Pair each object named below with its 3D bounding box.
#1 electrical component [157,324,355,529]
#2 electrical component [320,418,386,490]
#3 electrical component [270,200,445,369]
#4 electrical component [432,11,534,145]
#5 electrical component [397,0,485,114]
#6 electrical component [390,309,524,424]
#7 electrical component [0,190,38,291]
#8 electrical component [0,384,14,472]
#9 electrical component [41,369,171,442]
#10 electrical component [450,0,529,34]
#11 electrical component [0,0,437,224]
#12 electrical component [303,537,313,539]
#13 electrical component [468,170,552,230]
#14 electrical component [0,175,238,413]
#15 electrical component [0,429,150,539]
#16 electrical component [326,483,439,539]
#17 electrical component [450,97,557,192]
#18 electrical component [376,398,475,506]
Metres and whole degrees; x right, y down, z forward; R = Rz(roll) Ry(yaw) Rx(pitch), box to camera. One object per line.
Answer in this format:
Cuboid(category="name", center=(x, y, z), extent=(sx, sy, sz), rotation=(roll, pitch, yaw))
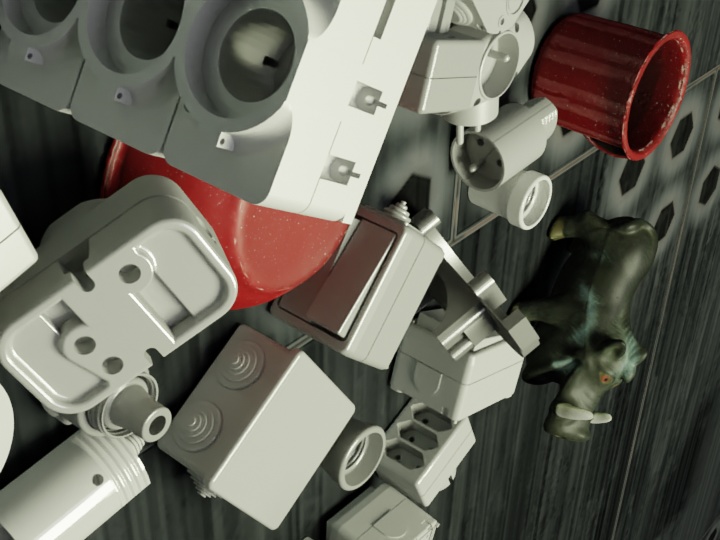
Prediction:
Cuboid(category="electrical component", center=(-0.059, 0.089, 0.618), extent=(0.099, 0.048, 0.099), rotation=(-56, 147, -13))
Cuboid(category="electrical component", center=(-0.018, 0.107, 0.682), extent=(0.045, 0.055, 0.045), rotation=(-34, 137, -38))
Cuboid(category="electrical component", center=(0.000, 0.000, 0.626), extent=(0.061, 0.062, 0.096), rotation=(28, 88, -58))
Cuboid(category="electrical component", center=(0.067, -0.114, 0.658), extent=(0.077, 0.044, 0.079), rotation=(-38, 139, -35))
Cuboid(category="electrical component", center=(0.029, -0.130, 0.572), extent=(0.047, 0.066, 0.076), rotation=(-14, 124, -50))
Cuboid(category="electrical component", center=(0.077, 0.060, 0.780), extent=(0.096, 0.062, 0.061), rotation=(-15, 124, -50))
Cuboid(category="electrical component", center=(-0.168, -0.017, 0.387), extent=(0.065, 0.047, 0.076), rotation=(-46, 144, -26))
Cuboid(category="electrical component", center=(-0.182, 0.065, 0.421), extent=(0.080, 0.051, 0.080), rotation=(-34, 138, -38))
Cuboid(category="electrical component", center=(-0.115, 0.059, 0.502), extent=(0.048, 0.062, 0.048), rotation=(-34, 137, -38))
Cuboid(category="electrical component", center=(0.064, -0.175, 0.605), extent=(0.080, 0.051, 0.080), rotation=(-34, 138, -38))
Cuboid(category="electrical component", center=(-0.061, -0.087, 0.393), extent=(0.062, 0.150, 0.089), rotation=(8, 105, -58))
Cuboid(category="electrical component", center=(-0.039, 0.229, 0.737), extent=(0.078, 0.057, 0.058), rotation=(-39, 141, -33))
Cuboid(category="electrical component", center=(0.105, -0.054, 0.752), extent=(0.040, 0.046, 0.040), rotation=(-34, 137, -38))
Cuboid(category="electrical component", center=(-0.106, 0.007, 0.458), extent=(0.095, 0.059, 0.053), rotation=(-35, 124, 1))
Cuboid(category="electrical component", center=(-0.138, 0.106, 0.521), extent=(0.081, 0.043, 0.043), rotation=(-39, 140, -34))
Cuboid(category="electrical component", center=(0.009, 0.215, 0.799), extent=(0.062, 0.061, 0.096), rotation=(-30, 143, -41))
Cuboid(category="electrical component", center=(0.103, -0.089, 0.728), extent=(0.081, 0.043, 0.043), rotation=(-35, 138, -38))
Cuboid(category="electrical component", center=(0.051, 0.143, 0.815), extent=(0.065, 0.047, 0.076), rotation=(-50, 145, -21))
